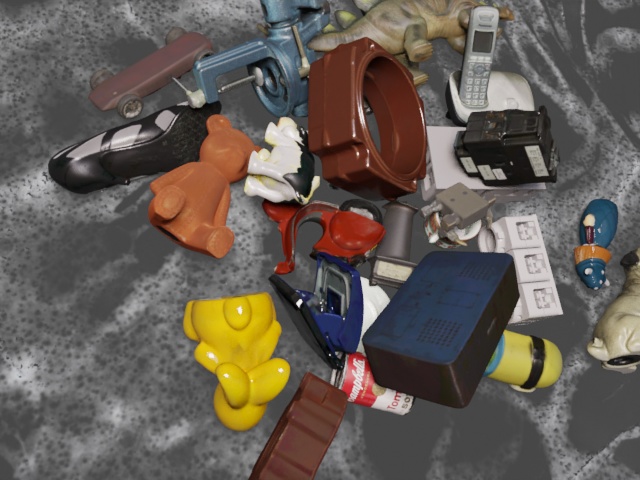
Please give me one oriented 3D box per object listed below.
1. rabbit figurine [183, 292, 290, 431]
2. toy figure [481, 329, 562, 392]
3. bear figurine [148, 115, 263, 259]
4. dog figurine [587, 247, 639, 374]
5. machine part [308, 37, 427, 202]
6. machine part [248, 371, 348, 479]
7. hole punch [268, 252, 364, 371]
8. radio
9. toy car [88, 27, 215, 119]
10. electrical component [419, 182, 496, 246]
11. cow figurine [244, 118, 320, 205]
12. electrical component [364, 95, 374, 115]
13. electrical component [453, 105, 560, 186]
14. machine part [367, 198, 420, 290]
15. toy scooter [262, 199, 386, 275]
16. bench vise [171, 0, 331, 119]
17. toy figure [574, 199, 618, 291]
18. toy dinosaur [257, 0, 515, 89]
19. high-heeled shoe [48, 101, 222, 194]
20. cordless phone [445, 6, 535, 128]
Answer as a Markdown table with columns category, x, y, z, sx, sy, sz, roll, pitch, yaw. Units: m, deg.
| category | x | y | z | sx | sy | sz | roll | pitch | yaw |
| --- | --- | --- | --- | --- | --- | --- | --- | --- | --- |
| rabbit figurine | -0.093 | 0.153 | 0.665 | 0.122 | 0.162 | 0.173 | 0 | 89 | -25 |
| toy figure | 0.249 | 0.160 | 0.756 | 0.180 | 0.089 | 0.082 | 21 | 74 | -7 |
| bear figurine | -0.142 | -0.081 | 0.737 | 0.120 | 0.132 | 0.196 | 44 | 70 | -24 |
| dog figurine | 0.482 | 0.098 | 0.837 | 0.172 | 0.121 | 0.190 | 6 | 56 | -14 |
| machine part | 0.076 | -0.168 | 0.774 | 0.201 | 0.087 | 0.201 | 16 | 70 | -48 |
| machine part | -0.033 | 0.241 | 0.626 | 0.056 | 0.179 | 0.179 | 29 | 68 | 2 |
| hole punch | 0.006 | 0.084 | 0.686 | 0.092 | 0.142 | 0.115 | -31 | 115 | -18 |
| radio | 0.161 | 0.101 | 0.695 | 0.229 | 0.131 | 0.073 | -42 | 124 | -43 |
| toy car | -0.248 | -0.248 | 0.806 | 0.089 | 0.053 | 0.202 | 40 | 68 | 20 |
| electrical component | 0.206 | -0.039 | 0.783 | 0.102 | 0.045 | 0.078 | -33 | 51 | -23 |
| cow figurine | -0.039 | -0.114 | 0.749 | 0.098 | 0.068 | 0.167 | 19 | 41 | 0 |
| electrical component | 0.075 | -0.237 | 0.890 | 0.094 | 0.021 | 0.063 | -9 | 74 | -16 |
| electrical component | 0.264 | -0.131 | 0.769 | 0.134 | 0.114 | 0.058 | 3 | 61 | 35 |
| machine part | 0.116 | 0.007 | 0.808 | 0.084 | 0.039 | 0.139 | 8 | 72 | -2 |
| toy scooter | -0.002 | -0.002 | 0.765 | 0.184 | 0.075 | 0.135 | 16 | 68 | -3 |
| bench vise | -0.087 | -0.263 | 0.769 | 0.241 | 0.223 | 0.129 | -30 | 45 | -23 |
| toy figure | 0.447 | 0.010 | 0.870 | 0.064 | 0.057 | 0.154 | 20 | 73 | 1 |
| toy dinosaur | 0.137 | -0.360 | 0.909 | 0.471 | 0.105 | 0.198 | -18 | 67 | -21 |
| high-heeled shoe | -0.262 | -0.144 | 0.775 | 0.145 | 0.086 | 0.249 | 15 | 44 | 26 |
| cordless phone | 0.281 | -0.274 | 0.863 | 0.147 | 0.089 | 0.184 | -2 | 114 | -13 |
